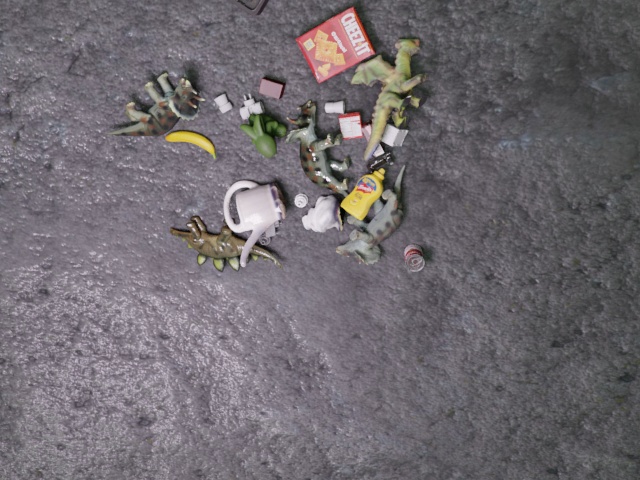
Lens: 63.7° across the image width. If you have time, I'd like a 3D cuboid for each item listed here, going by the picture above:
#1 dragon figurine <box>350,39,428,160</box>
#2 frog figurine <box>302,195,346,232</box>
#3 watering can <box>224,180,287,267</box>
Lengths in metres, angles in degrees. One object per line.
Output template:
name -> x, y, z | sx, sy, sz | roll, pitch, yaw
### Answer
dragon figurine -> 0.204, -0.486, 1.690 | 0.246, 0.121, 0.408 | 44, 99, 23
frog figurine -> 0.006, -0.094, 1.877 | 0.159, 0.121, 0.139 | -1, 78, 17
watering can -> -0.223, -0.079, 1.838 | 0.224, 0.355, 0.102 | -18, 151, -1
